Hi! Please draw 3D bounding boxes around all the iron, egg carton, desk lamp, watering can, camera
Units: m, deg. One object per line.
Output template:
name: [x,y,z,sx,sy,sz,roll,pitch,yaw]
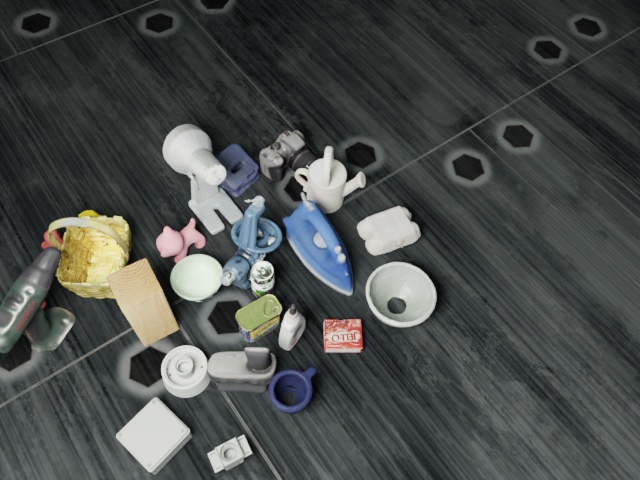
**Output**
iron: [0.013,0.005,1.392,0.119,0.141,0.258,-28,65,-18]
egg carton: [0.176,-0.022,1.461,0.150,0.069,0.107,-21,63,-15]
desk lamp: [-0.286,-0.157,1.425,0.118,0.213,0.203,-34,67,-21]
watering can: [0.026,-0.161,1.460,0.173,0.194,0.101,-9,60,-8]
camera: [-0.071,-0.219,1.542,0.143,0.101,0.136,-40,69,-23]

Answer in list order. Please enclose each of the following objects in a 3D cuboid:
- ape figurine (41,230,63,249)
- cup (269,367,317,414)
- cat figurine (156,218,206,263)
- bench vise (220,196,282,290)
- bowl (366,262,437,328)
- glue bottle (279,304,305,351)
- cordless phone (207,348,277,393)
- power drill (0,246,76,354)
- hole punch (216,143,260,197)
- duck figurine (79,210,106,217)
ape figurine: [-0.632,0.006,1.377,0.078,0.092,0.076,-4,60,-6]
cup: [-0.054,0.324,1.228,0.118,0.095,0.091,-40,69,-23]
cat figurine: [-0.344,-0.002,1.386,0.067,0.118,0.128,36,64,17]
bench vise: [-0.156,0.009,1.333,0.121,0.220,0.207,10,59,2]
bowl: [0.187,0.141,1.363,0.167,0.075,0.167,2,60,-3]
glue bottle: [-0.061,0.182,1.265,0.037,0.173,0.078,26,61,12]
cordless phone: [-0.166,0.254,1.209,0.147,0.185,0.094,-1,60,-4]
power drill: [-0.606,0.148,1.228,0.075,0.208,0.230,21,61,9]
hole punch: [-0.222,-0.187,1.518,0.101,0.091,0.109,34,63,15]
duck figurine: [-0.568,-0.041,1.413,0.104,0.086,0.077,-1,60,-4]
